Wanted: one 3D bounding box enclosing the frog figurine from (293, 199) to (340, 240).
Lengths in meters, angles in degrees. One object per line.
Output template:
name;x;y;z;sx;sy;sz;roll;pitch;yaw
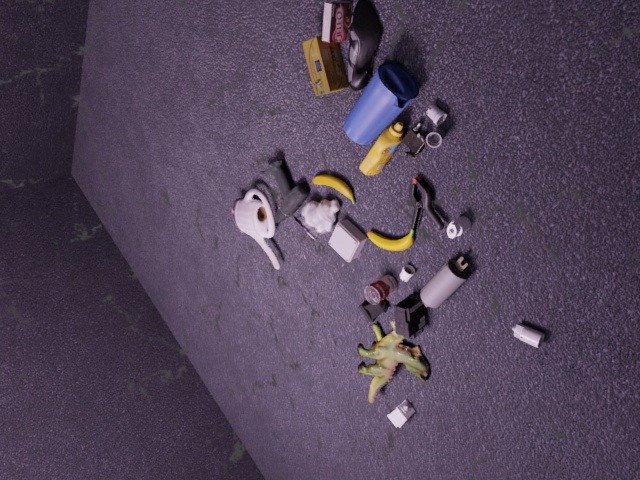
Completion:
frog figurine;0.006;-0.093;1.854;0.158;0.121;0.139;-44;62;11

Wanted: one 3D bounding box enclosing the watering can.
watering can;-0.261;-0.052;2.134;0.225;0.105;0.343;10;115;45

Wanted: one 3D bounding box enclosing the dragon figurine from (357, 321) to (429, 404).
dragon figurine;0.265;0.441;1.817;0.243;0.124;0.403;10;118;35
